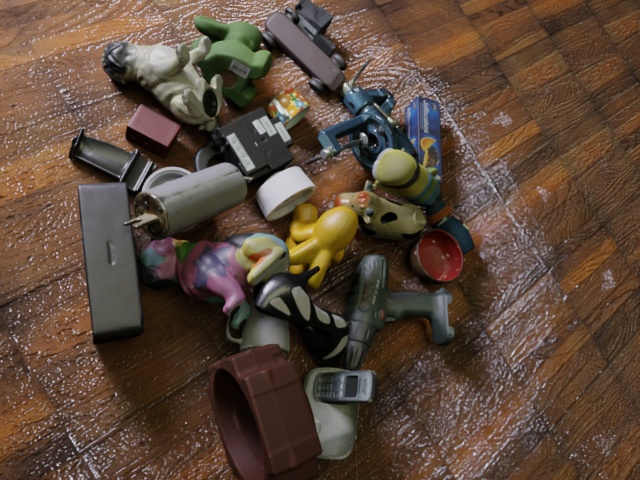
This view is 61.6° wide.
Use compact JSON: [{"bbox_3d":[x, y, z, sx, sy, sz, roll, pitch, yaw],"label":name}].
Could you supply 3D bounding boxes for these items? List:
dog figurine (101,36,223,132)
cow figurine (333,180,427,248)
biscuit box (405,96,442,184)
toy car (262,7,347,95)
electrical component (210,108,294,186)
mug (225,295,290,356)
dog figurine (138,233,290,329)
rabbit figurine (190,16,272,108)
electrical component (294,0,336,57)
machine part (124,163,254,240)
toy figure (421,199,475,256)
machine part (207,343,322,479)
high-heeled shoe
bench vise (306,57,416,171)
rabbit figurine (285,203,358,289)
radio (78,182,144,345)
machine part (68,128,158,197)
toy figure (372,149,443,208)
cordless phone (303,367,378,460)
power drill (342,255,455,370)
[{"bbox_3d":[-0.283,-0.271,0.955,0.121,0.191,0.172,-38,125,-62],"label":"dog figurine"},{"bbox_3d":[0.116,-0.047,1.037,0.195,0.127,0.085,12,66,-22],"label":"cow figurine"},{"bbox_3d":[0.225,-0.210,1.176,0.063,0.059,0.202,10,69,-21],"label":"biscuit box"},{"bbox_3d":[-0.033,-0.390,1.121,0.202,0.053,0.089,41,84,-7],"label":"toy car"},{"bbox_3d":[-0.113,-0.169,0.974,0.134,0.058,0.115,-31,95,-31],"label":"electrical component"},{"bbox_3d":[-0.104,0.140,0.912,0.109,0.080,0.107,8,61,-12],"label":"mug"},{"bbox_3d":[-0.181,0.027,0.862,0.219,0.108,0.191,36,76,13],"label":"dog figurine"},{"bbox_3d":[-0.172,-0.361,1.041,0.159,0.121,0.170,18,49,-10],"label":"rabbit figurine"},{"bbox_3d":[-0.006,-0.451,1.144,0.119,0.075,0.048,39,64,-2],"label":"electrical component"},{"bbox_3d":[-0.197,-0.063,0.833,0.079,0.079,0.243,55,43,1],"label":"machine part"},{"bbox_3d":[0.265,-0.034,1.139,0.064,0.058,0.154,-28,81,-35],"label":"toy figure"},{"bbox_3d":[-0.087,0.264,0.802,0.087,0.201,0.201,-13,78,-29],"label":"machine part"},{"bbox_3d":[-0.030,0.153,0.873,0.145,0.086,0.248,-36,125,-41],"label":"high-heeled shoe"},{"bbox_3d":[0.078,-0.225,1.083,0.240,0.129,0.223,-29,88,-36],"label":"bench vise"},{"bbox_3d":[-0.002,-0.003,0.946,0.122,0.173,0.162,44,57,-10],"label":"rabbit figurine"},{"bbox_3d":[-0.320,0.039,0.814,0.073,0.131,0.229,-4,75,-25],"label":"radio"},{"bbox_3d":[-0.354,-0.131,0.909,0.139,0.039,0.084,29,69,-15],"label":"machine part"},{"bbox_3d":[0.179,-0.119,1.047,0.180,0.089,0.082,28,70,-39],"label":"toy figure"},{"bbox_3d":[0.039,0.278,0.865,0.089,0.184,0.146,18,67,-23],"label":"cordless phone"},{"bbox_3d":[0.144,0.150,1.012,0.207,0.086,0.232,8,66,-7],"label":"power drill"}]
